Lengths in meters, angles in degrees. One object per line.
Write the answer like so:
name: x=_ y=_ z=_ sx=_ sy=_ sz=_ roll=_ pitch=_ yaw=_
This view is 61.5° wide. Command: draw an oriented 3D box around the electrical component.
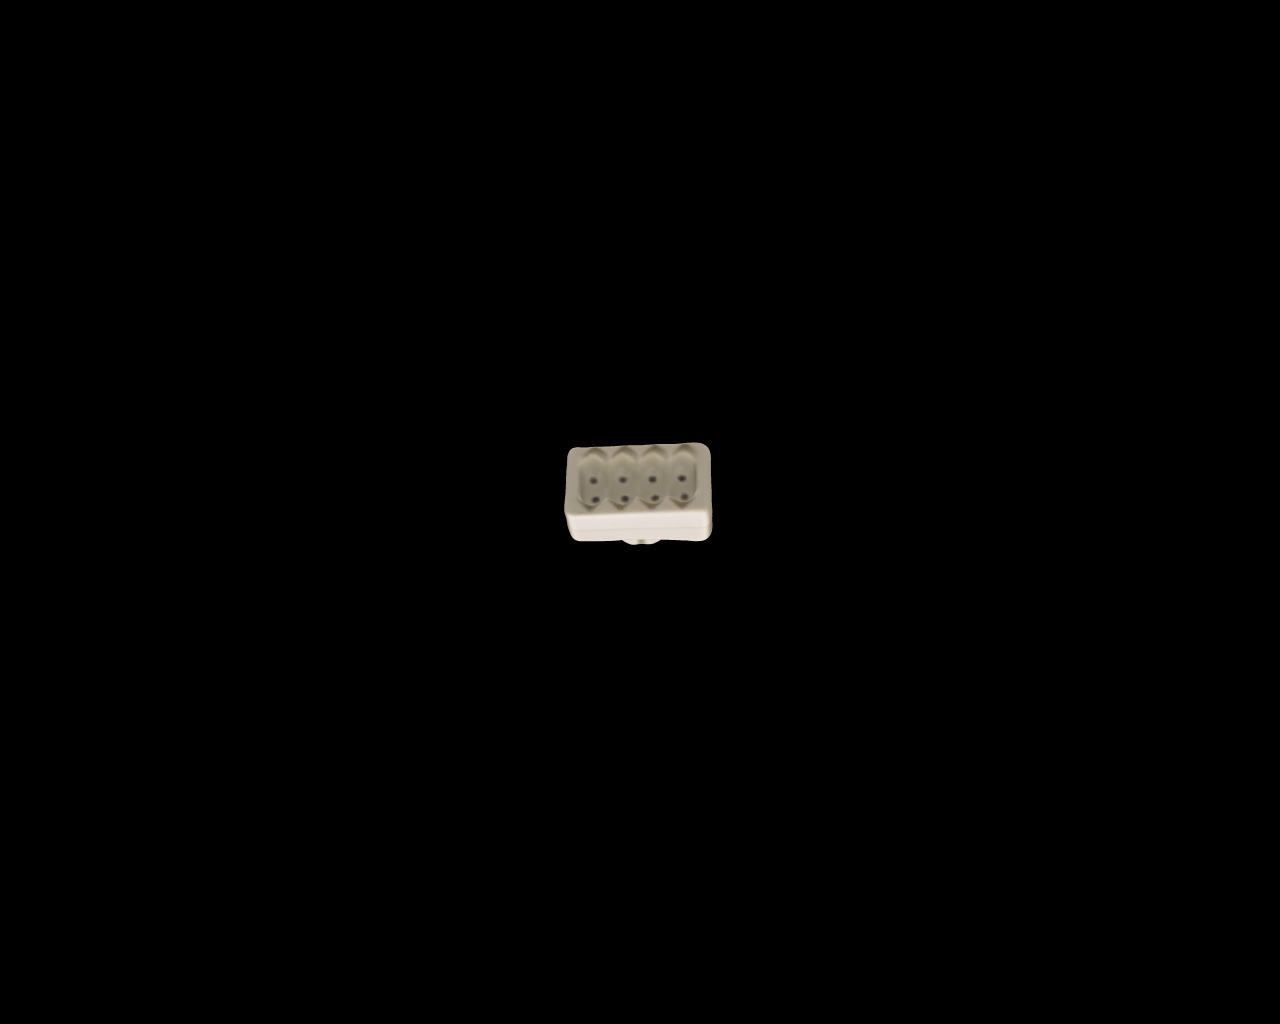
electrical component: x=0.001 y=-0.003 z=0.650 sx=0.083 sy=0.047 sz=0.075 roll=-1 pitch=-28 yaw=2
